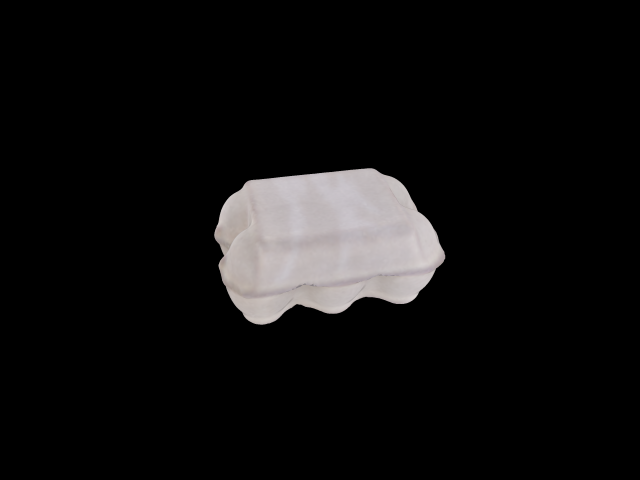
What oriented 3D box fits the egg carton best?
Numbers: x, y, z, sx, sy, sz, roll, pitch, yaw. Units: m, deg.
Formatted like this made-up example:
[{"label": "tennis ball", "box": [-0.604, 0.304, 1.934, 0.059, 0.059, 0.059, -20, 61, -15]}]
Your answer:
[{"label": "egg carton", "box": [0.004, 0.001, 0.400, 0.150, 0.069, 0.107, -8, 35, -11]}]
